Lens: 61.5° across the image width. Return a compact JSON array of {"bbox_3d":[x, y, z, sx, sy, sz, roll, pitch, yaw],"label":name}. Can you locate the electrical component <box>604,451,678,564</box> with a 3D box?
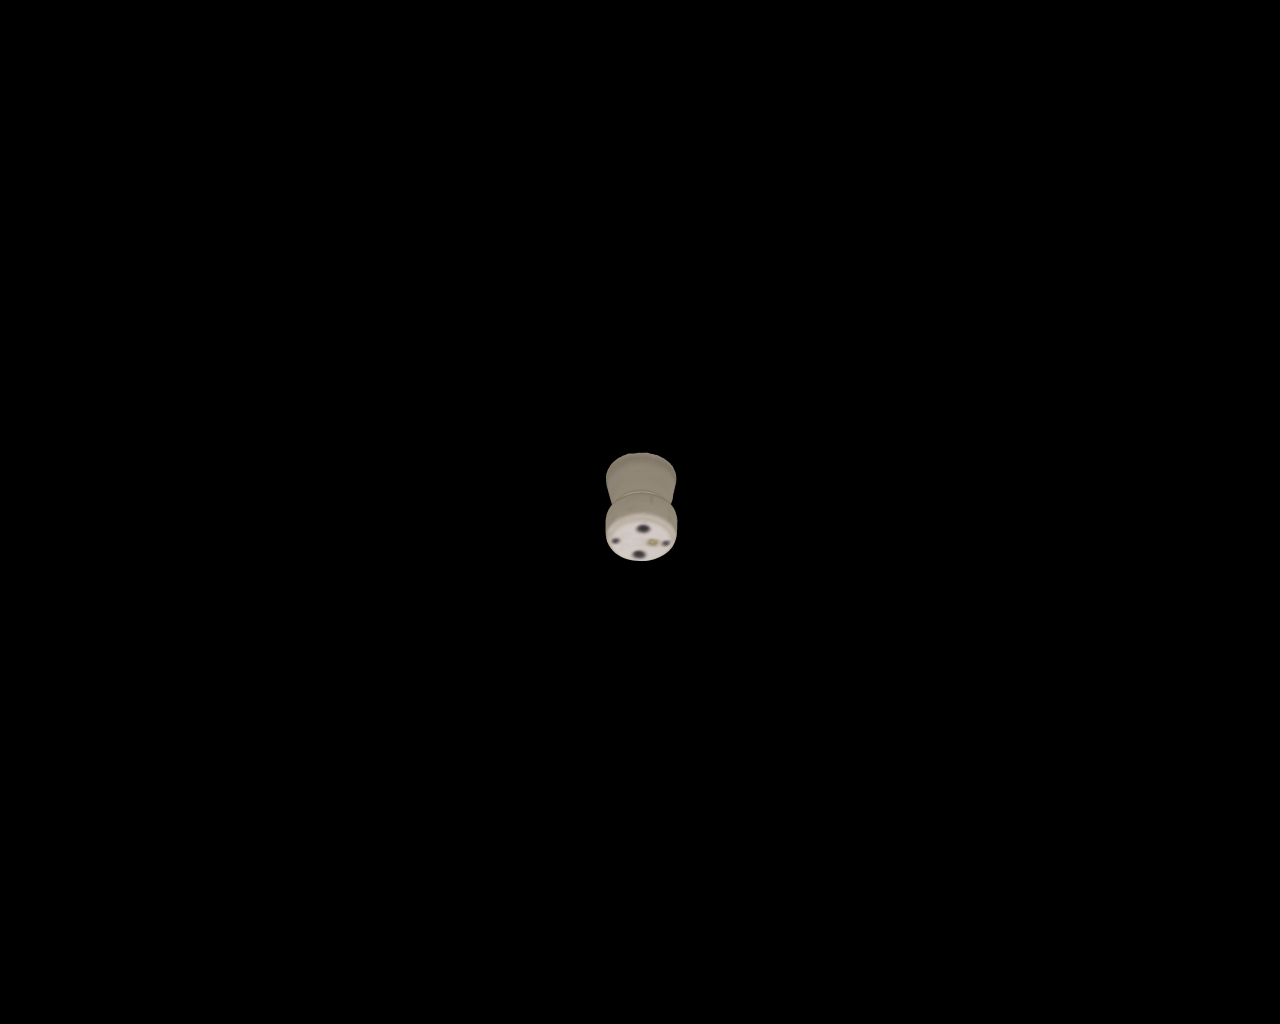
[{"bbox_3d":[0.001,-0.003,0.650,0.045,0.055,0.044,0,-43,0],"label":"electrical component"}]
